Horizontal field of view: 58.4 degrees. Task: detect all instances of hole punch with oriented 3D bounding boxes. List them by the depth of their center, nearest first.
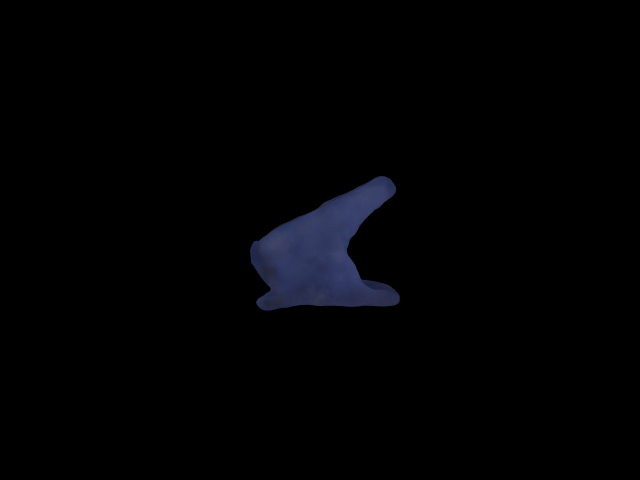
[{"bbox_3d":[0.004,0.001,0.400,0.101,0.091,0.109,0,0,0],"label":"hole punch"}]
